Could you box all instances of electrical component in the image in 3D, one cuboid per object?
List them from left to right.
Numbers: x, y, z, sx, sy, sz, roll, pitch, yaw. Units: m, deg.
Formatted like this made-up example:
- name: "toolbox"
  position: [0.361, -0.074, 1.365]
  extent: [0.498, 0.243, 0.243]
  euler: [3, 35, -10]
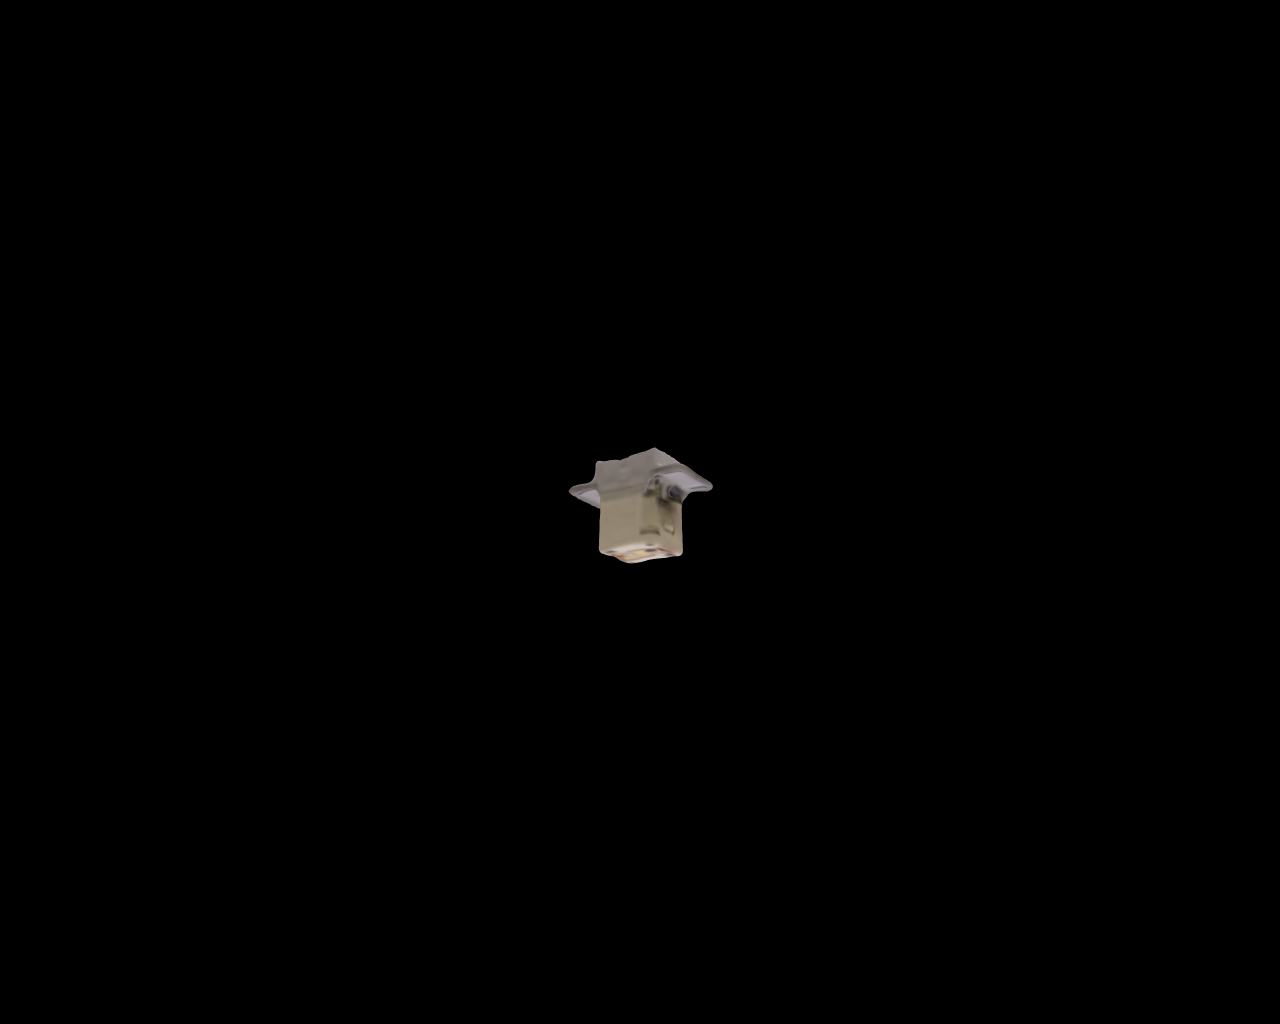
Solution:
- name: "electrical component"
  position: [0.001, -0.003, 0.650]
  extent: [0.081, 0.064, 0.042]
  euler: [-12, -23, 31]
